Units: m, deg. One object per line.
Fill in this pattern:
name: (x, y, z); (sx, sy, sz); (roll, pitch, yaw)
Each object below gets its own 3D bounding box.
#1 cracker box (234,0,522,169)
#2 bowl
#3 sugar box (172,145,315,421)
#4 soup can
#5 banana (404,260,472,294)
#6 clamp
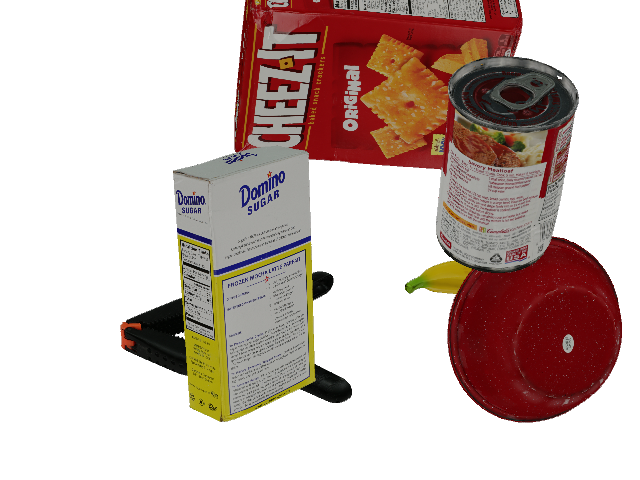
cracker box: (0.041, -0.138, 0.876); (0.213, 0.072, 0.164); (3, -39, -7)
bowl: (0.189, 0.079, 0.879); (0.162, 0.162, 0.055); (0, 7, -16)
sugar box: (-0.051, 0.028, 0.740); (0.048, 0.176, 0.093); (14, 24, 42)
soup can: (0.101, -0.041, 0.590); (0.068, 0.102, 0.068); (0, 42, 0)
banana: (0.190, 0.052, 1.106); (0.198, 0.037, 0.069); (8, 40, 12)
clamp: (-0.073, 0.092, 0.968); (0.209, 0.036, 0.164); (-4, 37, -12)
